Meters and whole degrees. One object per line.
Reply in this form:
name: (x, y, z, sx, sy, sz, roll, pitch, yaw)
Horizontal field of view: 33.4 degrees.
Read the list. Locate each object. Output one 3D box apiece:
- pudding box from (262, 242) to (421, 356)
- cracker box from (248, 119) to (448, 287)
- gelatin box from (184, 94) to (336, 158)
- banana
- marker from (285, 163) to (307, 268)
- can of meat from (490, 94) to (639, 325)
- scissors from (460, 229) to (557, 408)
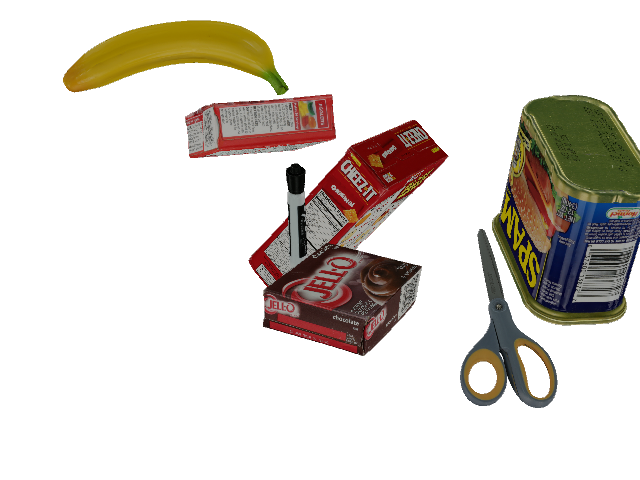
pudding box: (0.019, 0.044, 0.855, 0.090, 0.039, 0.113, 15, 24, 23)
cracker box: (0.030, -0.038, 1.261, 0.214, 0.072, 0.163, -47, -9, 34)
gelatin box: (-0.039, -0.070, 0.656, 0.073, 0.030, 0.089, -7, 3, -17)
banana: (-0.128, -0.165, 0.950, 0.197, 0.069, 0.037, -1, -33, -4)
marker: (-0.023, -0.023, 1.048, 0.020, 0.121, 0.020, 0, 38, 0)
can of meat: (0.135, -0.019, 0.577, 0.057, 0.084, 0.102, -1, 38, -8)
scissors: (0.156, 0.078, 1.021, 0.096, 0.202, 0.016, -19, -35, -8)
